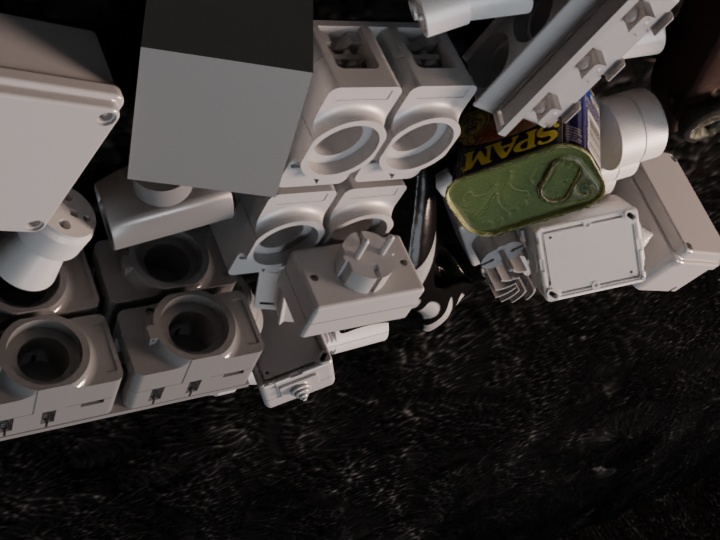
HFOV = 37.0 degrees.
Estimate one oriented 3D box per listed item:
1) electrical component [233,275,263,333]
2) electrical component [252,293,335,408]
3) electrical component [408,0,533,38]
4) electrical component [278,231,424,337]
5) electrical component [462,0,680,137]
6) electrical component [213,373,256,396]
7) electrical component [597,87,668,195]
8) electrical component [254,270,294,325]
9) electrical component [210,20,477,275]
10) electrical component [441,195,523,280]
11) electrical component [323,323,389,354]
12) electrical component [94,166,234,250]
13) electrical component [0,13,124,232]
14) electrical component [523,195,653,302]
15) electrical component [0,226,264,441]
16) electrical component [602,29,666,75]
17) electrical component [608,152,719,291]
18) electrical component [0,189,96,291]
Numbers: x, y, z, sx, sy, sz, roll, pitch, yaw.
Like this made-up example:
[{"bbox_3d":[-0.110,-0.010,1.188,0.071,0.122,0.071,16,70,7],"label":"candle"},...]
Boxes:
[{"bbox_3d":[-0.105,0.031,0.818,0.055,0.055,0.047,-21,151,-7],"label":"electrical component"},{"bbox_3d":[-0.061,0.067,0.876,0.062,0.096,0.061,-20,155,-8],"label":"electrical component"},{"bbox_3d":[0.060,-0.158,0.611,0.065,0.044,0.044,-19,155,-1],"label":"electrical component"},{"bbox_3d":[0.000,0.000,0.710,0.083,0.047,0.075,-10,151,-28],"label":"electrical component"},{"bbox_3d":[0.125,-0.142,0.640,0.063,0.078,0.121,16,138,-28],"label":"electrical component"},{"bbox_3d":[-0.108,0.082,0.925,0.055,0.045,0.045,-11,152,-25],"label":"electrical component"},{"bbox_3d":[0.164,-0.085,0.802,0.074,0.052,0.138,-17,170,-15],"label":"electrical component"},{"bbox_3d":[-0.037,0.006,0.802,0.081,0.063,0.042,4,129,-12],"label":"electrical component"},{"bbox_3d":[-0.017,-0.070,0.689,0.105,0.060,0.186,-7,150,-32],"label":"electrical component"},{"bbox_3d":[0.107,-0.027,0.864,0.047,0.075,0.083,-26,155,3],"label":"electrical component"},{"bbox_3d":[-0.020,0.051,0.943,0.081,0.043,0.043,-13,153,-22],"label":"electrical component"},{"bbox_3d":[-0.120,-0.052,0.654,0.077,0.043,0.079,-17,154,-16],"label":"electrical component"},{"bbox_3d":[-0.192,-0.073,0.534,0.109,0.056,0.109,2,144,-43],"label":"electrical component"},{"bbox_3d":[0.182,-0.021,0.853,0.096,0.061,0.061,-12,-163,-1],"label":"electrical component"},{"bbox_3d":[-0.169,0.036,0.709,0.186,0.105,0.060,-10,151,-28],"label":"electrical component"},{"bbox_3d":[0.165,-0.154,0.704,0.055,0.045,0.045,-21,155,-5],"label":"electrical component"},{"bbox_3d":[0.251,-0.044,0.916,0.078,0.113,0.057,3,147,-44],"label":"electrical component"},{"bbox_3d":[-0.192,-0.020,0.651,0.045,0.045,0.055,6,141,-47],"label":"electrical component"}]
